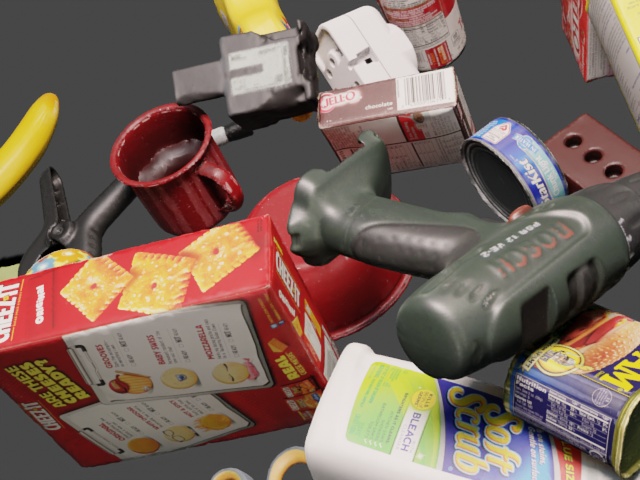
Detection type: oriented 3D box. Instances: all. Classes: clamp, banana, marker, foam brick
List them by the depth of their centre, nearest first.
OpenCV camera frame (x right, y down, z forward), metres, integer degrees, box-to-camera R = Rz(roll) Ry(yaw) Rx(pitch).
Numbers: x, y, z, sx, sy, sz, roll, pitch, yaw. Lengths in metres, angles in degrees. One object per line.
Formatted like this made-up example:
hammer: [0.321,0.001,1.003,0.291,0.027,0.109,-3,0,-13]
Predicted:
foam brick: [0.206,-0.047,0.793,0.053,0.051,0.078,-36,48,-8]
clamp: [-0.230,-0.004,0.957,0.120,0.039,0.171,2,56,36]
marker: [-0.115,-0.086,0.984,0.121,0.020,0.020,-20,48,8]
banana: [-0.316,-0.070,1.046,0.070,0.037,0.197,29,69,36]

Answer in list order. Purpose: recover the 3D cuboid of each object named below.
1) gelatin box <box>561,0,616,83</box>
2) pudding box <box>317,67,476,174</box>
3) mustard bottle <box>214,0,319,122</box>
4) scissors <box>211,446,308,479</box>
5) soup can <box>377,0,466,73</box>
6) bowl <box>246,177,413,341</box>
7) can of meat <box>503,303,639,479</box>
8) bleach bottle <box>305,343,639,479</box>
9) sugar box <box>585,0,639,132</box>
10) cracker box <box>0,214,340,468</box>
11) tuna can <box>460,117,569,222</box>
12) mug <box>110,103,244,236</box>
gelatin box: [0.219,-0.187,0.872,0.030,0.089,0.073,-12,50,4]
pudding box: [0.064,-0.091,0.862,0.114,0.090,0.039,-7,63,17]
mustard bottle: [-0.045,-0.171,0.969,0.058,0.096,0.192,-22,48,-2]
scissors: [-0.006,0.214,0.701,0.096,0.016,0.202,-38,49,-9]
soup can: [0.086,-0.205,0.936,0.068,0.102,0.068,-12,50,14]
bowl: [-0.006,0.001,0.845,0.162,0.055,0.162,-11,50,14]
can of meat: [0.173,0.086,0.645,0.101,0.057,0.084,-26,36,-37]
bleach bottle: [0.122,0.136,0.678,0.251,0.068,0.102,8,51,24]
sugar box: [0.243,-0.111,0.754,0.048,0.093,0.176,-23,78,6]
cracker box: [-0.107,0.077,0.754,0.214,0.164,0.072,-13,48,13]
tuna can: [0.145,-0.049,0.798,0.033,0.086,0.086,-36,48,-11]
mug: [-0.112,-0.054,0.915,0.117,0.081,0.093,17,62,33]
